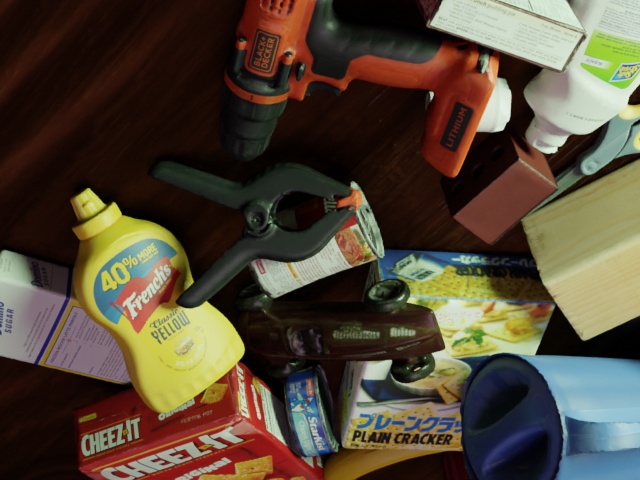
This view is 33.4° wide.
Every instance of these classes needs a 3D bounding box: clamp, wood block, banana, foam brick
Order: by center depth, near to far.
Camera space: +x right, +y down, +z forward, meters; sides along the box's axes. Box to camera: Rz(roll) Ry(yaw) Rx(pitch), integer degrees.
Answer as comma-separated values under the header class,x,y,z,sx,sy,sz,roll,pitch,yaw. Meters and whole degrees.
class,x,y,z,sx,sy,sz,roll,pitch,yaw
clamp,-0.051,-0.007,0.847,0.171,0.039,0.120,-2,102,12
foam brick,0.146,-0.046,0.878,0.051,0.053,0.078,30,121,-30
wood block,0.289,-0.011,0.903,0.206,0.090,0.090,-28,129,17
clamp,0.259,0.142,1.073,0.210,0.036,0.164,-23,130,9
banana,0.080,0.221,1.124,0.198,0.037,0.069,-23,149,15

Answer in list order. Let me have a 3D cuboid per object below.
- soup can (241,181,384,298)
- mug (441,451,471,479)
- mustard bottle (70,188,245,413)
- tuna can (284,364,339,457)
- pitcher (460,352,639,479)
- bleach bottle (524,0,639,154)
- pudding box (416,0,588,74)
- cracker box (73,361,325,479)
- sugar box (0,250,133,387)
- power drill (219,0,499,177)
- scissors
class,x,y,z,sx,sy,sz,roll,pitch,yaw
soup can,-0.006,0.001,0.890,0.102,0.068,0.068,-22,131,13
mug,0.183,0.269,1.147,0.093,0.081,0.117,-34,127,21
mustard bottle,-0.148,0.042,0.887,0.096,0.058,0.191,-35,105,-18
tuna can,-0.008,0.164,1.025,0.034,0.086,0.086,-13,132,7
pitcher,0.261,0.166,0.957,0.242,0.149,0.145,2,127,-31
bleach bottle,0.212,-0.167,0.772,0.102,0.068,0.251,12,132,-17
pudding box,0.119,-0.167,0.739,0.113,0.090,0.039,13,128,-19
cracker box,-0.109,0.202,1.026,0.164,0.072,0.213,-21,146,12
sugar box,-0.212,0.074,0.943,0.176,0.048,0.093,20,126,-21
power drill,0.023,-0.109,0.776,0.187,0.057,0.185,16,136,-3
scissors,0.223,-0.081,0.881,0.202,0.016,0.096,-25,128,15
